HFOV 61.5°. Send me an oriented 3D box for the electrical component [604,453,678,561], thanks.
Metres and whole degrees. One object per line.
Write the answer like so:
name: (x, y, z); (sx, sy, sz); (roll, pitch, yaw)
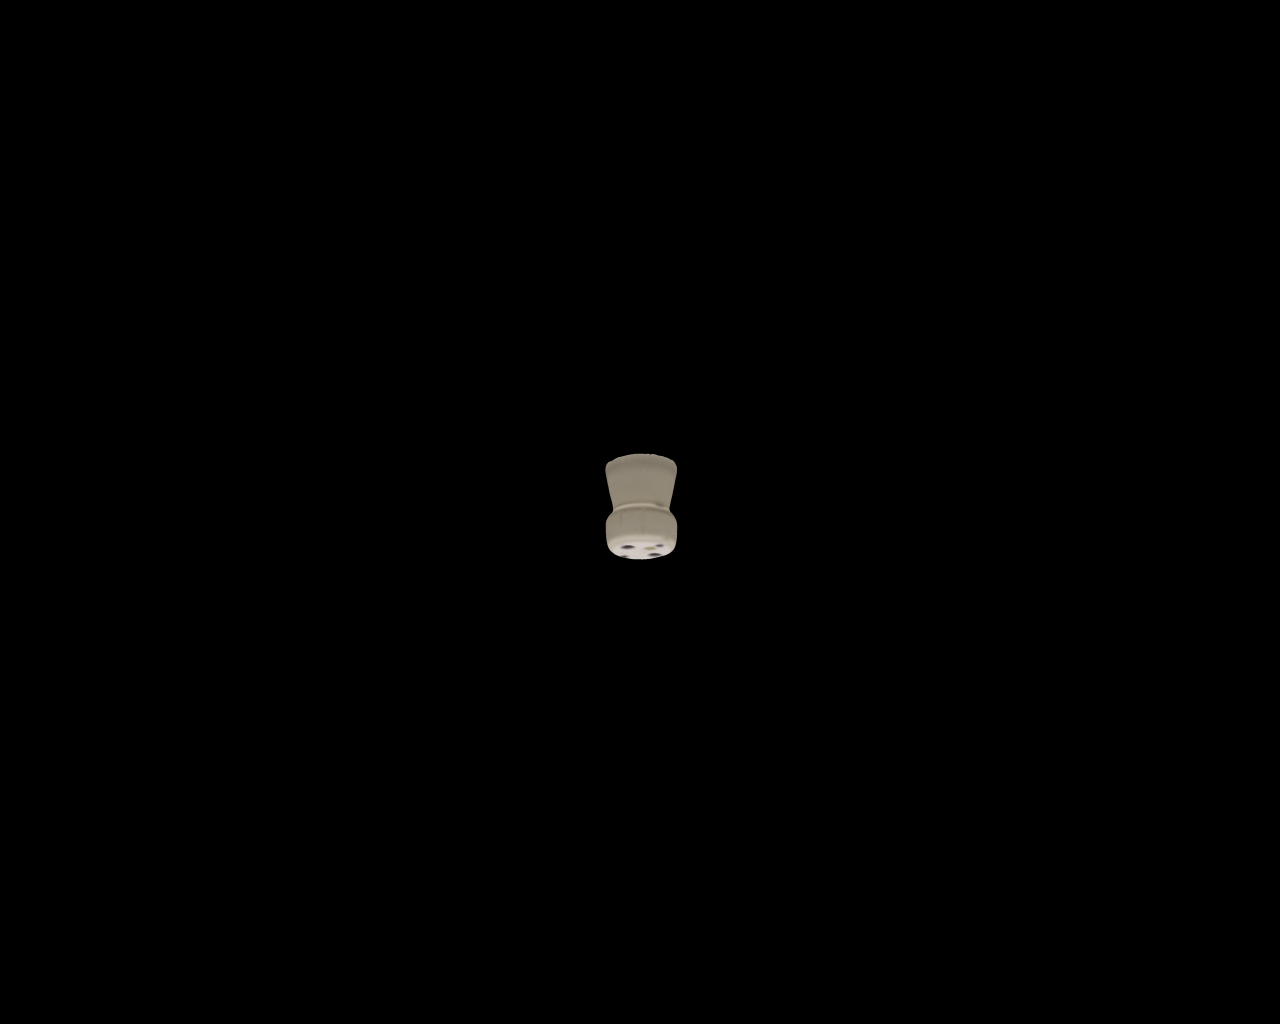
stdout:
electrical component: (0.001, -0.003, 0.650); (0.045, 0.055, 0.044); (0, -19, 0)
